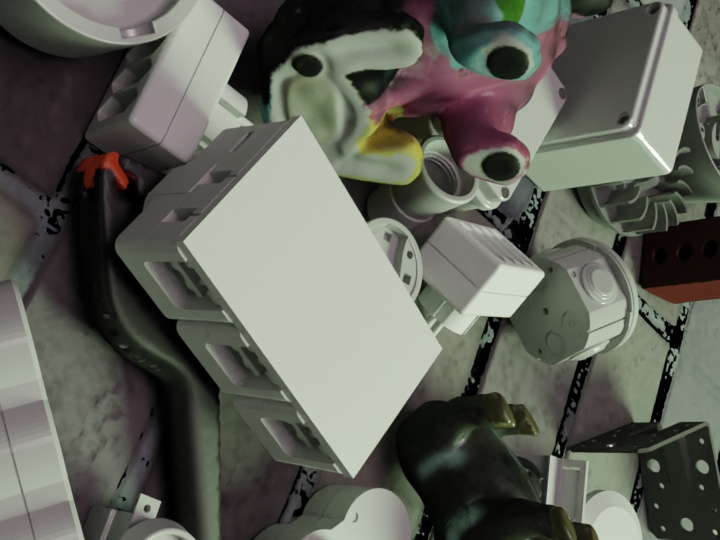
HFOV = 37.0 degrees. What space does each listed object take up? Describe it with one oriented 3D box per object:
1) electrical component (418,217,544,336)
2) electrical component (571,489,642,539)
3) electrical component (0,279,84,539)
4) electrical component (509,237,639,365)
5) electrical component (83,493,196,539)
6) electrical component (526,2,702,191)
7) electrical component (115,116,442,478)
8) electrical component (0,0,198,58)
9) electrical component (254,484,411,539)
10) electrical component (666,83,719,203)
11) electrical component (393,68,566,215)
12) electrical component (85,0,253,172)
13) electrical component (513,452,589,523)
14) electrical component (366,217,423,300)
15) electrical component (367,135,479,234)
[{"bbox_3d":[0.062,0.014,0.662,0.075,0.047,0.083,-52,157,15],"label":"electrical component"},{"bbox_3d":[0.151,0.188,0.727,0.080,0.051,0.080,6,81,-41],"label":"electrical component"},{"bbox_3d":[-0.167,0.079,0.457,0.074,0.052,0.138,-15,96,-19],"label":"electrical component"},{"bbox_3d":[0.141,0.022,0.719,0.051,0.080,0.080,-16,96,-37],"label":"electrical component"},{"bbox_3d":[-0.105,0.139,0.501,0.048,0.055,0.066,33,64,-35],"label":"electrical component"},{"bbox_3d":[0.165,-0.116,0.737,0.056,0.109,0.108,38,62,-36],"label":"electrical component"},{"bbox_3d":[-0.037,0.014,0.519,0.089,0.062,0.150,-52,124,-32],"label":"electrical component"},{"bbox_3d":[-0.134,-0.152,0.505,0.108,0.060,0.108,6,81,-41],"label":"electrical component"},{"bbox_3d":[-0.021,0.161,0.561,0.138,0.074,0.052,-28,103,-40],"label":"electrical component"},{"bbox_3d":[0.282,-0.100,0.868,0.099,0.064,0.099,6,81,-41],"label":"electrical component"},{"bbox_3d":[0.075,-0.099,0.687,0.078,0.057,0.113,49,56,-26],"label":"electrical component"},{"bbox_3d":[-0.084,-0.084,0.551,0.076,0.047,0.083,36,62,-33],"label":"electrical component"},{"bbox_3d":[0.106,0.140,0.682,0.064,0.081,0.042,33,62,-59],"label":"electrical component"},{"bbox_3d":[0.000,0.000,0.616,0.055,0.047,0.055,6,81,-41],"label":"electrical component"},{"bbox_3d":[0.034,-0.045,0.639,0.044,0.065,0.044,16,58,-28],"label":"electrical component"}]
